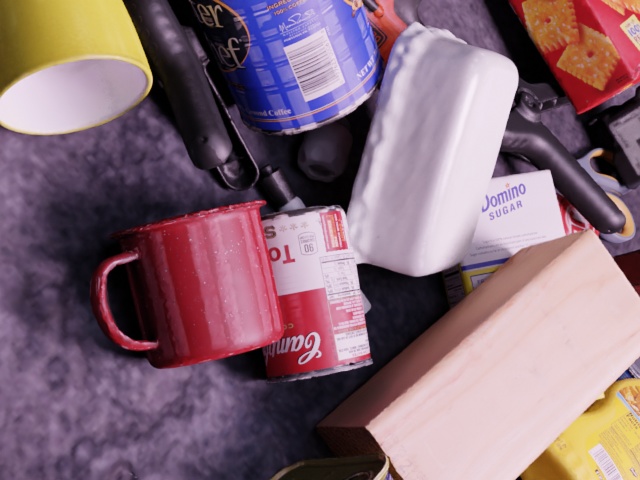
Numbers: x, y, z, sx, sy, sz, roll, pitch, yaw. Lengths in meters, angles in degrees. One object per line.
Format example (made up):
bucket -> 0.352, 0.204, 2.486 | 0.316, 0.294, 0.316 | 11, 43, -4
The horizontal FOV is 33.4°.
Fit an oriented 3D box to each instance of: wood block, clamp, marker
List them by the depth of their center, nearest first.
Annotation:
clamp -> -0.084, -0.105, 0.661 | 0.039, 0.120, 0.171 | -23, 75, -2
wood block -> 0.111, 0.093, 0.700 | 0.205, 0.091, 0.090 | -38, 94, -22
marker -> -0.005, 0.001, 0.722 | 0.020, 0.020, 0.121 | -42, 103, -39
clamp -> 0.163, -0.092, 0.858 | 0.209, 0.036, 0.164 | 15, 49, -33

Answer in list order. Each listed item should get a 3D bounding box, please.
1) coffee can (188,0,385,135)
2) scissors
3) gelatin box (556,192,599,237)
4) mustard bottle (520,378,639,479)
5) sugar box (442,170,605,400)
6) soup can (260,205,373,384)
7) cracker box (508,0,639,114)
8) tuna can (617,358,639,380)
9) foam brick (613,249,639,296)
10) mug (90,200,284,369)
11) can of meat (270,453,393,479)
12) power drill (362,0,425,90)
coffee can -> -0.028, -0.151, 0.663 | 0.102, 0.103, 0.140 | -55, 136, -35
scissors -> 0.210, -0.044, 0.910 | 0.201, 0.016, 0.096 | 0, 72, -39
gelatin box -> 0.195, 0.009, 0.874 | 0.073, 0.030, 0.089 | 26, 62, -31
mustard bottle -> 0.240, 0.161, 0.830 | 0.191, 0.058, 0.096 | -20, 73, -38
sugar box -> 0.144, 0.041, 0.798 | 0.093, 0.048, 0.176 | -9, 79, -18
soup can -> -0.009, 0.034, 0.672 | 0.068, 0.069, 0.102 | -7, 85, -40
cracker box -> 0.228, -0.232, 0.925 | 0.163, 0.072, 0.214 | -28, 87, -46
tuna can -> 0.265, 0.085, 0.906 | 0.086, 0.034, 0.086 | 13, 69, -36
foam brick -> 0.271, 0.051, 0.863 | 0.078, 0.051, 0.053 | 50, 51, -14
mug -> -0.076, 0.028, 0.611 | 0.117, 0.093, 0.081 | -13, 90, -41
can of meat -> 0.016, 0.179, 0.632 | 0.057, 0.102, 0.084 | -39, 104, -40
power drill -> 0.051, -0.219, 0.743 | 0.188, 0.057, 0.184 | -46, 124, 9
